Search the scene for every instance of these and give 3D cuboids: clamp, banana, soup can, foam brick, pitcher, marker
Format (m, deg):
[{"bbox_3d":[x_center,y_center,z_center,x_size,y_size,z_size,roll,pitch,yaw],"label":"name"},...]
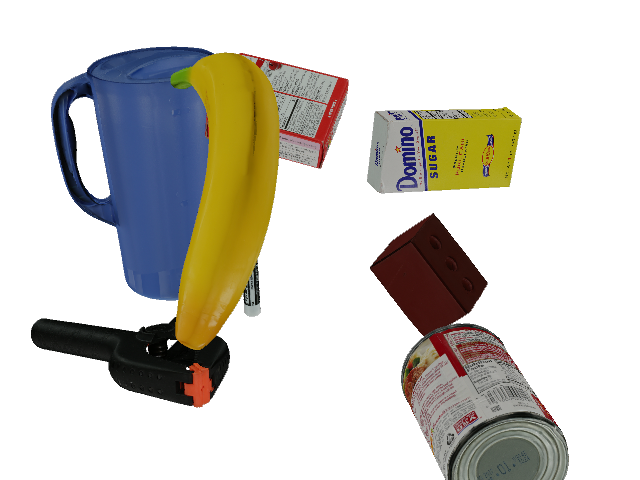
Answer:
[{"bbox_3d":[-0.124,0.085,0.868,0.164,0.036,0.210,-11,16,-32],"label":"clamp"},{"bbox_3d":[-0.048,-0.037,0.552,0.037,0.198,0.070,22,-48,-28],"label":"banana"},{"bbox_3d":[0.091,0.099,0.601,0.068,0.068,0.102,0,23,-11],"label":"soup can"},{"bbox_3d":[0.090,0.029,0.878,0.051,0.078,0.052,-34,7,37],"label":"foam brick"},{"bbox_3d":[-0.165,-0.065,1.075,0.149,0.243,0.144,11,27,26],"label":"pitcher"},{"bbox_3d":[-0.079,0.032,1.192,0.020,0.121,0.020,0,33,0],"label":"marker"}]

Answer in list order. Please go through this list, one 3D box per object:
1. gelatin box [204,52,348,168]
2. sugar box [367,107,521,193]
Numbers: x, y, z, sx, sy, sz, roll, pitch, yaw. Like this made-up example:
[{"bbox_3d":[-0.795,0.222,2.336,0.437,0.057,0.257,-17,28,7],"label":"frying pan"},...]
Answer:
[{"bbox_3d":[-0.031,-0.095,0.777,0.089,0.073,0.030,15,-42,6],"label":"gelatin box"},{"bbox_3d":[0.147,-0.108,1.272,0.176,0.093,0.048,-6,27,-21],"label":"sugar box"}]
